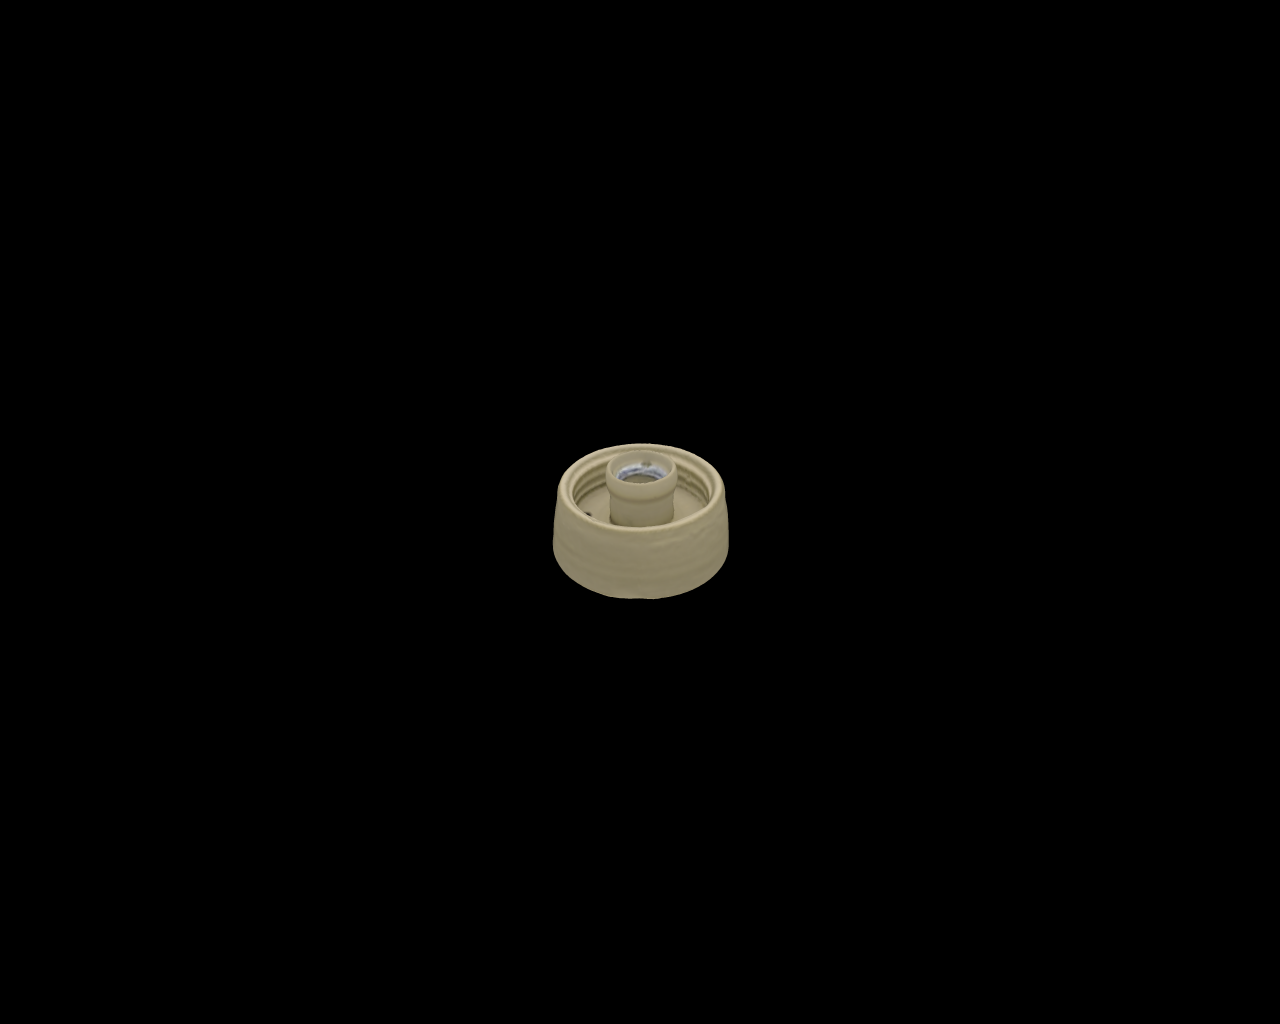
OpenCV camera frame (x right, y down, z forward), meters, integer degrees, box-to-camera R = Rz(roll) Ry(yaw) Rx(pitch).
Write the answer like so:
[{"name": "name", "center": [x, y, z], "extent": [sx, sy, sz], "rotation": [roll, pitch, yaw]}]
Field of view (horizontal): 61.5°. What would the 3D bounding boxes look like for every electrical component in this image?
[{"name": "electrical component", "center": [0.001, -0.003, 0.650], "extent": [0.108, 0.060, 0.108], "rotation": [0, 34, 0]}]
